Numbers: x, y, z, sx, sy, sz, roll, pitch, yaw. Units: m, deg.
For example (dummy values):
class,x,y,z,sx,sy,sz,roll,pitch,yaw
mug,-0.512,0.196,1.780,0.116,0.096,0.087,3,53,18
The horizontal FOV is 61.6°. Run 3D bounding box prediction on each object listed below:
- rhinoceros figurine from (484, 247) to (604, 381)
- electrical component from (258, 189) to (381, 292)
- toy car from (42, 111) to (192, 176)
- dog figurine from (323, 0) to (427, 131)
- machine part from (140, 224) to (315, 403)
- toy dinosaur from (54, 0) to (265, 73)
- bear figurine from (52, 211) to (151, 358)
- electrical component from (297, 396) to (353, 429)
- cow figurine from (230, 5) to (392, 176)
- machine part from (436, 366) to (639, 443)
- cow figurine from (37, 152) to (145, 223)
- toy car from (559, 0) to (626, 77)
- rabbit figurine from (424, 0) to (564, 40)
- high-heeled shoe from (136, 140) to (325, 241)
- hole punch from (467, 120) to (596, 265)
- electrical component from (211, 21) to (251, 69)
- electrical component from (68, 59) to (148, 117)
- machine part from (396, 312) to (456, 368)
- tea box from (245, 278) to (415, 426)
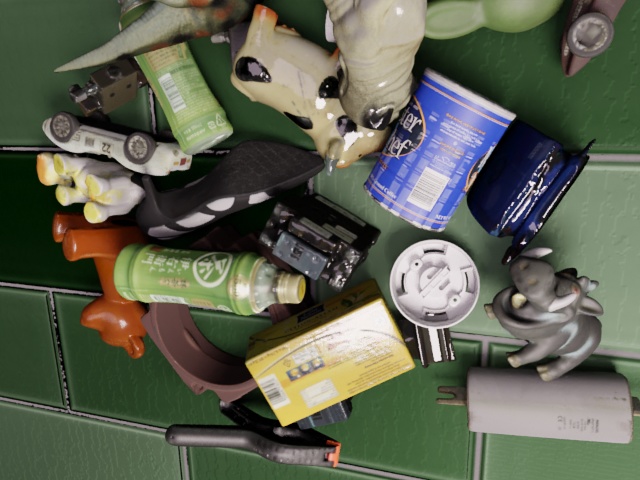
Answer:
class,x,y,z,sx,sy,sz,roll,pitch,yaw
rhinoceros figurine,0.234,0.078,0.546,0.112,0.073,0.190,-30,137,24
electrical component,-0.001,-0.002,0.621,0.115,0.134,0.058,30,112,11
toy car,-0.266,-0.129,0.706,0.202,0.073,0.056,16,109,14
dog figurine,0.031,-0.210,0.489,0.172,0.121,0.190,52,145,16
machine part,-0.124,0.098,0.716,0.201,0.087,0.201,-36,93,23
toy dinosaur,-0.102,-0.293,0.559,0.405,0.192,0.131,-36,54,32
bear figurine,-0.301,0.066,0.748,0.120,0.132,0.195,31,113,50
electrical component,0.002,0.207,0.685,0.075,0.119,0.047,-21,97,20
cow figurine,-0.007,-0.156,0.601,0.195,0.085,0.127,28,103,-5
machine part,0.257,0.187,0.616,0.243,0.079,0.079,-1,104,19
cow figurine,-0.309,-0.085,0.733,0.168,0.098,0.068,26,118,30
toy car,0.273,-0.248,0.487,0.053,0.089,0.202,29,113,7
rabbit figurine,0.153,-0.261,0.512,0.159,0.121,0.170,-39,105,26
high-heeled shoe,-0.117,-0.049,0.694,0.249,0.145,0.086,-5,60,-3
hole punch,0.207,-0.059,0.551,0.092,0.116,0.142,37,113,14
electrical component,-0.086,-0.228,0.646,0.094,0.021,0.063,3,106,14
electrical component,-0.267,-0.195,0.676,0.102,0.078,0.045,-40,86,-19
machine part,0.097,0.126,0.675,0.139,0.039,0.084,-6,108,18
tea box,0.011,0.128,0.619,0.170,0.068,0.098,-24,106,4
